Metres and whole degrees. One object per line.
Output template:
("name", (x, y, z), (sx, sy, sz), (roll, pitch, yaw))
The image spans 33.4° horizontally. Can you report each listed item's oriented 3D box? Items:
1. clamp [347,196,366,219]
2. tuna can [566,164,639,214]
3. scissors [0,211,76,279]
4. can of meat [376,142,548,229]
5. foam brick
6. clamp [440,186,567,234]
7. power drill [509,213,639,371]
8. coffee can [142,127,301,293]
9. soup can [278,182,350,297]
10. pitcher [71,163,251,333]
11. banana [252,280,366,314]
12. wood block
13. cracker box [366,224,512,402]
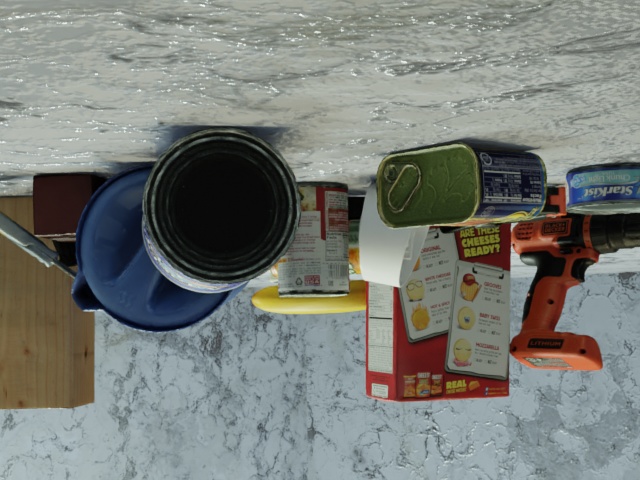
("clamp", (-0.018, -0.017, 1.125), (0.210, 0.036, 0.164), (-5, 166, 23))
("tuna can", (0.253, -0.043, 0.911), (0.086, 0.034, 0.086), (-1, 176, 0))
("scissors", (-0.250, 0.004, 0.928), (0.201, 0.016, 0.096), (41, 169, -31))
("can of meat", (0.107, -0.039, 0.802), (0.083, 0.057, 0.102), (-1, 177, -40))
("foam brick", (-0.209, -0.027, 0.921), (0.053, 0.051, 0.078), (-1, 176, 6))
("clamp", (0.153, -0.030, 1.045), (0.172, 0.039, 0.120), (-12, 175, 43))
("power drill", (0.296, 0.054, 1.227), (0.185, 0.187, 0.057), (-6, 151, 41))
("coffee can", (-0.073, -0.016, 0.750), (0.102, 0.103, 0.140), (0, 175, -9))
("soup can", (-0.007, 0.001, 0.990), (0.068, 0.102, 0.068), (-1, 176, 0))
("pitcher", (-0.110, 0.003, 0.942), (0.149, 0.145, 0.243), (12, 180, 3))
("banana", (0.003, 0.068, 1.246), (0.198, 0.037, 0.069), (-4, 173, 18))
("wood block", (-0.279, 0.063, 1.071), (0.090, 0.206, 0.091), (-1, 175, 3))
("cracker box", (0.133, 0.071, 1.200), (0.163, 0.214, 0.072), (2, 177, -32))
